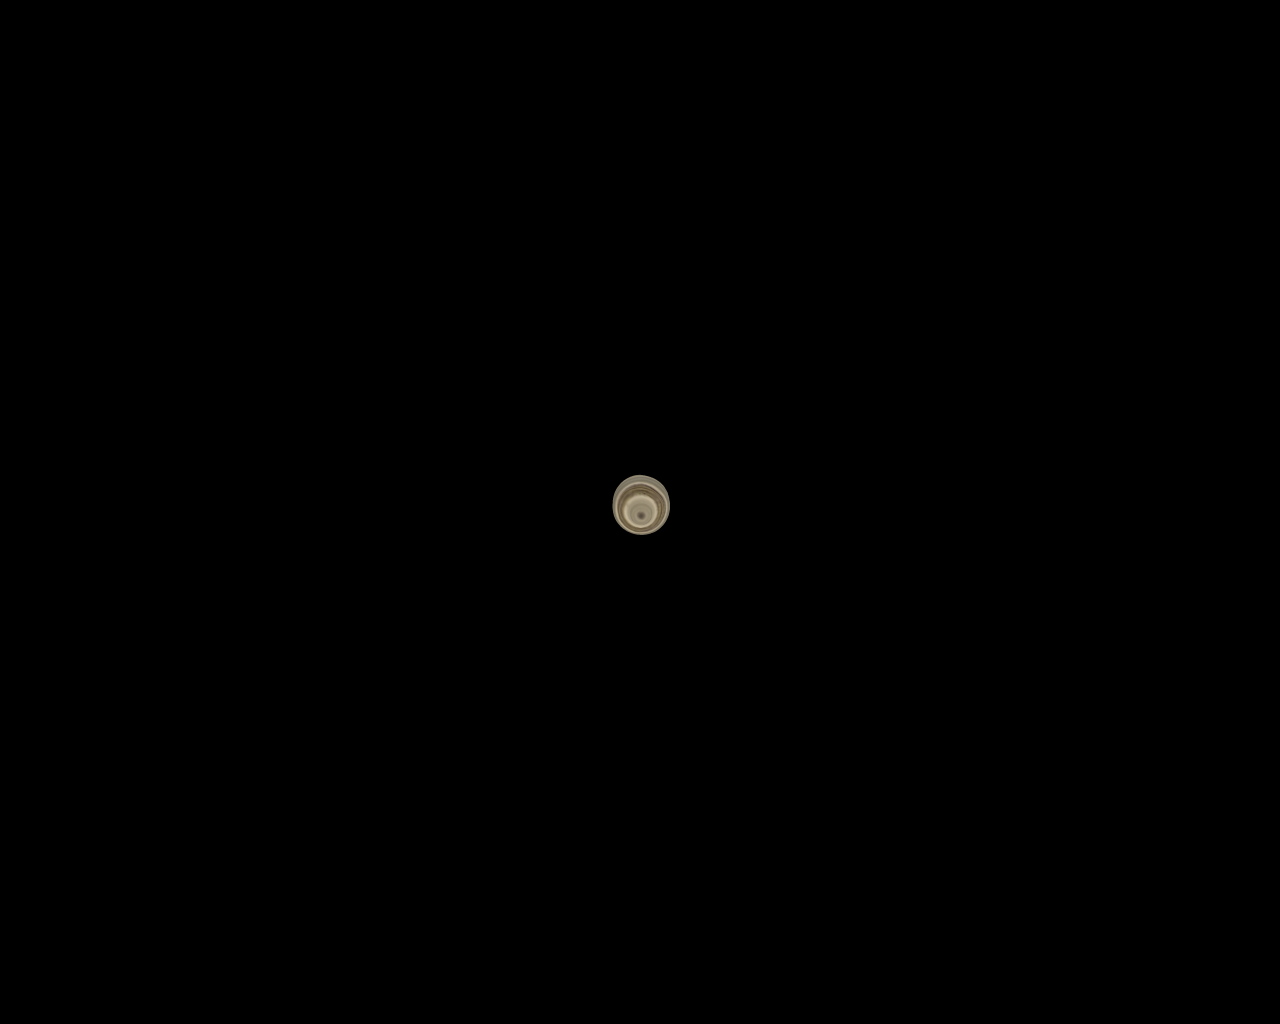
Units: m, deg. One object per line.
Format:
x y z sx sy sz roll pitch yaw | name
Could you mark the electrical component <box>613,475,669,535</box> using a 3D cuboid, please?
0.001 -0.003 0.650 0.035 0.035 0.061 0 9 0 | electrical component
